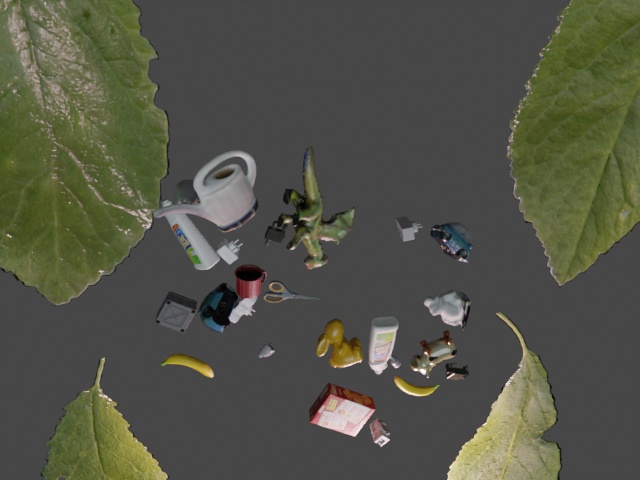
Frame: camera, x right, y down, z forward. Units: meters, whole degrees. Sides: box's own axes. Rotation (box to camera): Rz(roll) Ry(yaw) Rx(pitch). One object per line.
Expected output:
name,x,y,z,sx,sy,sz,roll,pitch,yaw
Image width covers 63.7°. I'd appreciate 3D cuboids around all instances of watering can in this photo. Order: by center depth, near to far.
watering can,-0.309,-0.115,1.517,0.353,0.105,0.220,-44,130,-25

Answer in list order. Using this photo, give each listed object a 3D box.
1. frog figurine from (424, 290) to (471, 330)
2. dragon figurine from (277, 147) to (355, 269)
frog figurine,0.465,0.244,1.888,0.160,0.125,0.134,13,131,26
dragon figurine,0.005,-0.083,1.657,0.242,0.124,0.405,7,110,-32
